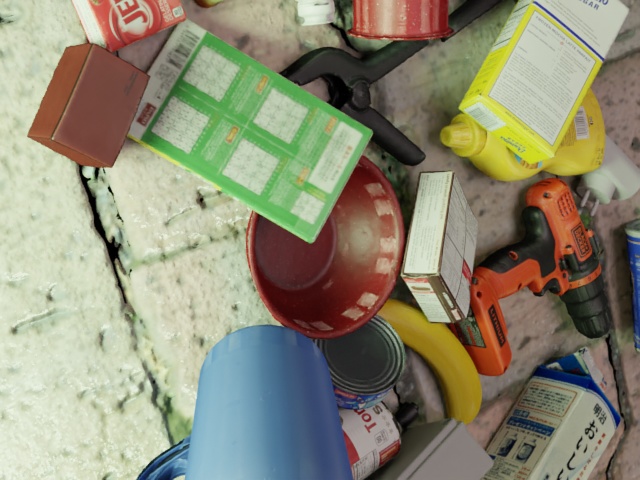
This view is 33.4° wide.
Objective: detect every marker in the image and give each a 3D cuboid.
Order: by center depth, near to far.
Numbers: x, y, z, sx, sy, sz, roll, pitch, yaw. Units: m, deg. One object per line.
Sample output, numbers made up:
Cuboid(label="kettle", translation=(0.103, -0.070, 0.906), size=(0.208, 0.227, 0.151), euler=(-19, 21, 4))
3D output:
Cuboid(label="marker", translation=(0.050, 0.192, 0.985), size=(0.121, 0.020, 0.020), euler=(-41, 116, -26))

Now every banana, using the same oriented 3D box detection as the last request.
Cuboid(label="banana", translation=(0.105, 0.113, 1.007), size=(0.069, 0.037, 0.197), euler=(-48, 119, -25))

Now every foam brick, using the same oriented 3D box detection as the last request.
Cuboid(label="foam brick", translation=(-0.169, -0.097, 0.782), size=(0.052, 0.051, 0.078), euler=(29, 77, -35))

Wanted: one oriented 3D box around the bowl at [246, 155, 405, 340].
Cuboid(label="bowl", translation=(-0.006, 0.001, 0.906), size=(0.161, 0.055, 0.162), euler=(-3, 96, -36))

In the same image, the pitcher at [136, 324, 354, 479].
Cuboid(label="pitcher", translation=(-0.049, 0.170, 0.779), size=(0.149, 0.243, 0.145), euler=(29, 113, -18))

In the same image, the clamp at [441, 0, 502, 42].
Cuboid(label="clamp", translation=(0.214, -0.248, 1.041), size=(0.164, 0.036, 0.210), euler=(26, 72, -18))

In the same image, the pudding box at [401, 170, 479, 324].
Cuboid(label="pudding box", translation=(0.110, 0.006, 0.965), size=(0.090, 0.039, 0.113), euler=(54, 39, -49))

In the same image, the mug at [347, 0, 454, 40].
Cuboid(label="mug", translation=(0.076, -0.221, 0.919), size=(0.117, 0.093, 0.081), euler=(-26, 121, -51))

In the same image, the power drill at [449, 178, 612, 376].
Cuboid(label="power drill", translation=(0.212, 0.055, 1.069), size=(0.187, 0.057, 0.184), euler=(-35, 110, -32))

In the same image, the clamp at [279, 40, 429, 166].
Cuboid(label="clamp", translation=(0.032, -0.117, 0.935), size=(0.171, 0.039, 0.120), euler=(-12, 94, -31))

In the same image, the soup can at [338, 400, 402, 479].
Cuboid(label="soup can", translation=(0.013, 0.183, 0.927), size=(0.102, 0.069, 0.068), euler=(-28, 109, -32))

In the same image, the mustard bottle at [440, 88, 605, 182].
Cuboid(label="mustard bottle", translation=(0.194, -0.106, 1.039), size=(0.191, 0.058, 0.096), euler=(-8, 88, -35))

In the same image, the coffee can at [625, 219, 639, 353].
Cuboid(label="coffee can", translation=(0.392, 0.049, 1.170), size=(0.102, 0.103, 0.140), euler=(-15, 103, -34))

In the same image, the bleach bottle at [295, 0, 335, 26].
Cuboid(label="bleach bottle", translation=(-0.009, -0.305, 0.875), size=(0.102, 0.068, 0.251), euler=(-17, 106, -37))

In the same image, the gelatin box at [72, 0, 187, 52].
Cuboid(label="gelatin box", translation=(-0.150, -0.193, 0.800), size=(0.073, 0.030, 0.089), euler=(-32, 111, -29))

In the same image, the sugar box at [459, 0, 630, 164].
Cuboid(label="sugar box", translation=(0.209, -0.169, 0.986), size=(0.093, 0.048, 0.176), euler=(36, 69, -16))

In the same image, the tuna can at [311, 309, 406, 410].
Cuboid(label="tuna can", translation=(0.029, 0.103, 0.925), size=(0.086, 0.034, 0.086), euler=(9, 53, -12))
